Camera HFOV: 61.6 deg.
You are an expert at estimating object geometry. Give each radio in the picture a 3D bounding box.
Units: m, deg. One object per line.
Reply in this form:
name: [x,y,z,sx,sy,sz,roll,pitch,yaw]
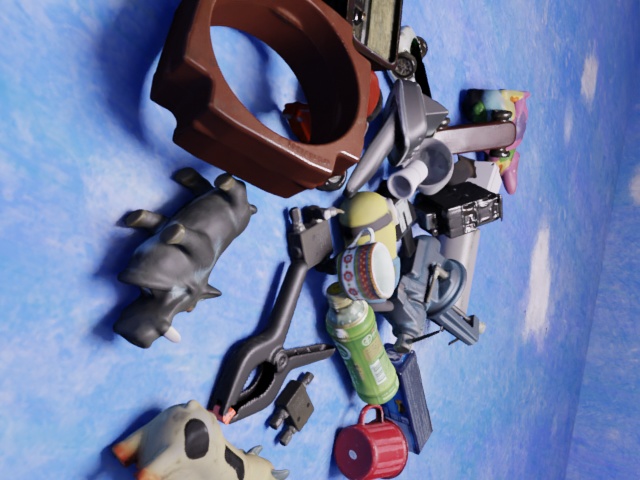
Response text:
radio: [0.051,-0.348,0.706,0.131,0.073,0.229,0,95,-53]

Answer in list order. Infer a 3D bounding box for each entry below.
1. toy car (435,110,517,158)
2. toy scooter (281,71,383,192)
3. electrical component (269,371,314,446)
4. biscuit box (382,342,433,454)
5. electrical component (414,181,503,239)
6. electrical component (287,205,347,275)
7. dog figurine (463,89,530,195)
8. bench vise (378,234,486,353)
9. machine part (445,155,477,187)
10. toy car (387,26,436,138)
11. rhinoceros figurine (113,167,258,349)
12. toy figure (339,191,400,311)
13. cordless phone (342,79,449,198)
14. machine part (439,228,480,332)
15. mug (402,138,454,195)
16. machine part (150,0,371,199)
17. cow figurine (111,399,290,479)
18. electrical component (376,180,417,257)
toy car: [0.276,-0.190,1.000,0.202,0.053,0.089,-11,112,-17]
toy scooter: [0.011,-0.163,0.685,0.135,0.075,0.184,36,72,-48]
electrical component: [-0.032,0.226,0.727,0.094,0.021,0.063,-50,132,-37]
biscuit box: [0.145,0.277,0.937,0.063,0.059,0.202,-41,127,-41]
electrical component: [0.232,-0.053,0.939,0.134,0.115,0.058,-17,111,-13]
electrical component: [-0.002,-0.001,0.713,0.078,0.045,0.102,-25,114,-50]
dog figurine: [0.367,-0.203,1.121,0.191,0.109,0.219,-18,112,-51]
bench vise: [0.201,0.115,0.913,0.240,0.129,0.224,37,41,-25]
machine part: [0.252,-0.105,1.034,0.139,0.039,0.084,-47,123,-24]
toy car: [0.153,-0.244,0.873,0.073,0.056,0.201,-59,139,-37]
rhinoceros figurine: [-0.135,0.014,0.526,0.190,0.073,0.112,-59,148,-31]
toy figure: [0.074,0.018,0.789,0.089,0.082,0.180,-18,113,-48]
cordless phone: [0.091,-0.127,0.780,0.184,0.089,0.146,-54,178,-6]
machine part: [0.258,0.056,1.036,0.079,0.079,0.243,12,87,-53]
mug: [0.176,-0.106,0.904,0.109,0.081,0.107,-49,162,5]
machine part: [-0.051,-0.157,0.532,0.201,0.087,0.201,26,59,-33]
cow figurine: [-0.113,0.245,0.567,0.127,0.086,0.194,-39,125,-26]
electrical component: [0.120,-0.031,0.867,0.075,0.048,0.119,-49,132,-36]
